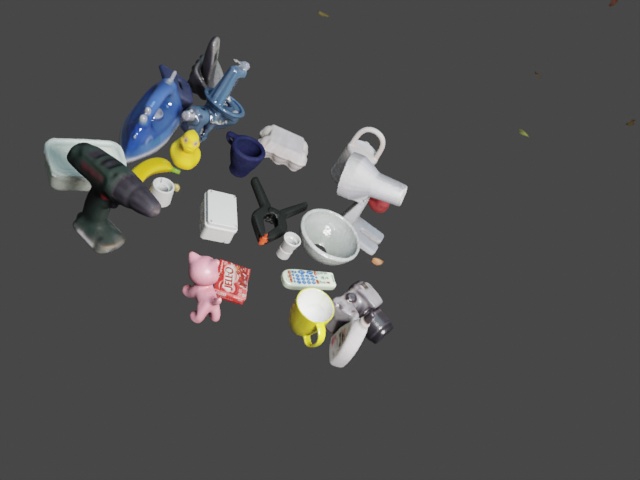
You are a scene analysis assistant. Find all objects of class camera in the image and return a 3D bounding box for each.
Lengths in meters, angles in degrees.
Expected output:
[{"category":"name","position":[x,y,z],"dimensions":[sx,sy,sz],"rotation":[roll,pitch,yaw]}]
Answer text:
[{"category":"camera","position":[0.100,0.174,1.327],"dimensions":[0.136,0.100,0.143],"rotation":[48,43,14]}]

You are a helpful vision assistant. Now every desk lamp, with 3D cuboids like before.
[{"category":"desk lamp","position":[0.121,-0.103,1.513],"dimensions":[0.203,0.213,0.118],"rotation":[35,41,-1]}]

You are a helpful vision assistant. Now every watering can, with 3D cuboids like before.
[{"category":"watering can","position":[0.117,-0.238,1.652],"dimensions":[0.101,0.194,0.172],"rotation":[16,45,-21]}]

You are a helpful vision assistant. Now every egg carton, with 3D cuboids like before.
[{"category":"egg carton","position":[-0.105,-0.261,1.618],"dimensions":[0.150,0.069,0.107],"rotation":[21,43,-16]}]

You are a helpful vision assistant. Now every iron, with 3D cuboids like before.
[{"category":"iron","position":[-0.411,-0.308,1.402],"dimensions":[0.119,0.141,0.258],"rotation":[25,42,-11]}]

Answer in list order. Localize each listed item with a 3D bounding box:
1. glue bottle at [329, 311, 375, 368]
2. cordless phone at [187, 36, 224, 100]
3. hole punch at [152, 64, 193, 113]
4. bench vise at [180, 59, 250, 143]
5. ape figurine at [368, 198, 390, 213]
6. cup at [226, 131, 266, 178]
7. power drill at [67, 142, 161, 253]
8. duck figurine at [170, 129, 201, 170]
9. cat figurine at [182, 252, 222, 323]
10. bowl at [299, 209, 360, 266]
[{"category":"glue bottle","position":[0.071,0.202,1.227],"dimensions":[0.037,0.173,0.078],"rotation":[18,44,-19]},{"category":"cordless phone","position":[-0.304,-0.505,1.624],"dimensions":[0.094,0.185,0.147],"rotation":[23,42,-13]},{"category":"hole punch","position":[-0.392,-0.410,1.548],"dimensions":[0.101,0.091,0.108],"rotation":[1,52,-33]},{"category":"bench vise","position":[-0.258,-0.357,1.491],"dimensions":[0.121,0.219,0.207],"rotation":[32,41,-3]},{"category":"ape figurine","position":[0.181,-0.130,1.672],"dimensions":[0.078,0.092,0.076],"rotation":[8,48,-28]},{"category":"cup","position":[-0.209,-0.218,1.489],"dimensions":[0.117,0.095,0.092],"rotation":[41,41,6]},{"category":"power drill","position":[-0.414,-0.073,1.131],"dimensions":[0.229,0.208,0.076],"rotation":[44,42,9]},{"category":"duck figurine","position":[-0.329,-0.240,1.436],"dimensions":[0.078,0.086,0.104],"rotation":[17,44,-20]},{"category":"cat figurine","position":[-0.233,0.089,1.171],"dimensions":[0.067,0.117,0.127],"rotation":[-6,56,-37]},{"category":"bowl","position":[0.013,0.005,1.446],"dimensions":[0.168,0.074,0.167],"rotation":[19,44,-19]}]
